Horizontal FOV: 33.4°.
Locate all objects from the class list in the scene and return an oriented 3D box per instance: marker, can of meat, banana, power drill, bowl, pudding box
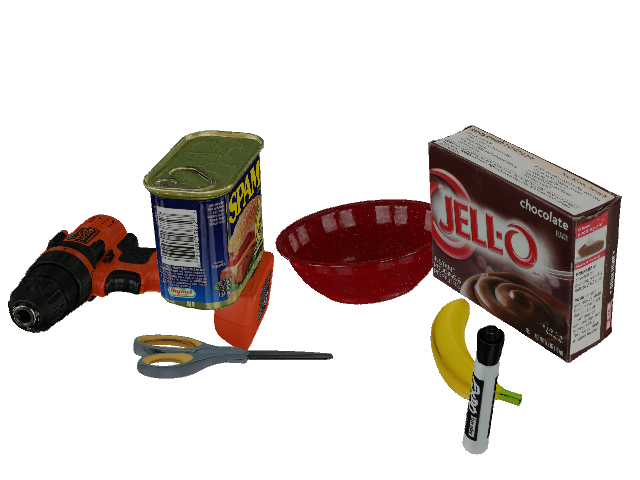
[{"bbox_3d":[0.116,0.107,0.759,0.020,0.121,0.020,0,40,0],"label":"marker"},{"bbox_3d":[-0.071,-0.014,0.694,0.057,0.084,0.102,5,27,12],"label":"can of meat"},{"bbox_3d":[0.153,0.121,1.159,0.069,0.037,0.198,11,27,-17],"label":"banana"},{"bbox_3d":[-0.140,0.037,0.869,0.187,0.057,0.184,12,23,5],"label":"power drill"},{"bbox_3d":[0.043,0.015,0.973,0.162,0.055,0.162,-9,20,3],"label":"bowl"},{"bbox_3d":[0.107,-0.001,0.576,0.039,0.090,0.114,-27,38,-28],"label":"pudding box"}]

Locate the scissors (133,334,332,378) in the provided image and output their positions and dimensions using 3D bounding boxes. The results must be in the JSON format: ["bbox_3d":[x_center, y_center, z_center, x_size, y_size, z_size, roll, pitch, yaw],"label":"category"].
[{"bbox_3d":[-0.094,0.120,1.062,0.202,0.016,0.096,6,17,9],"label":"scissors"}]
